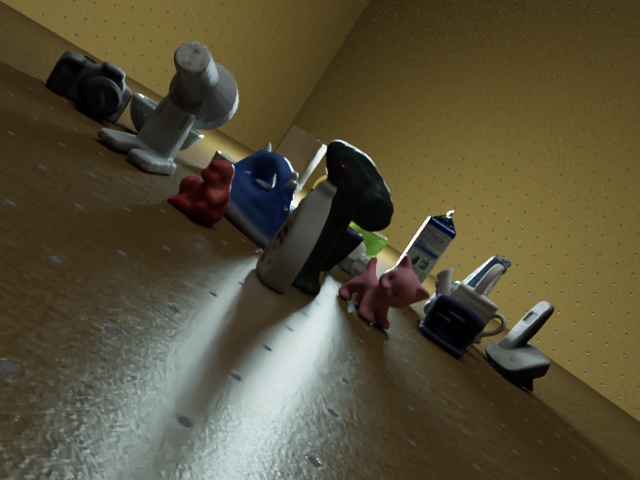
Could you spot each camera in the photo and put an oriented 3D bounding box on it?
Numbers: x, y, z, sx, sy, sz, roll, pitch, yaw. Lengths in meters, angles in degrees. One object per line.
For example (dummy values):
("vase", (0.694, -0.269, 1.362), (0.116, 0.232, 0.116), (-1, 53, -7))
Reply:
("camera", (-0.420, -0.290, 1.070), (0.144, 0.101, 0.136), (30, 7, -30))

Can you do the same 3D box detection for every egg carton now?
("egg carton", (0.033, 0.007, 1.250), (0.150, 0.069, 0.107), (34, 6, 3))

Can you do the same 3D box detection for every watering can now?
("watering can", (0.325, 0.128, 1.232), (0.173, 0.194, 0.101), (34, 6, 4))

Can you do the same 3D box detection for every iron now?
("iron", (-0.090, -0.084, 0.986), (0.119, 0.141, 0.257), (30, 7, -32))

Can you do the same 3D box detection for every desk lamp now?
("desk lamp", (-0.234, -0.220, 0.959), (0.118, 0.213, 0.203), (34, 6, 1))

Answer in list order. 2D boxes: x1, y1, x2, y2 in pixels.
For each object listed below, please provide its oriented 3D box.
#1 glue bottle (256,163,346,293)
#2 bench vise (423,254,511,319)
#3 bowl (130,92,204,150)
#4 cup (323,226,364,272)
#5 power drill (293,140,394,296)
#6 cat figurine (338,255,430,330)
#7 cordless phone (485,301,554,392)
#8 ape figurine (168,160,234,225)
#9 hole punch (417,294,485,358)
("glue bottle", (-0.019, -0.021, 0.713), (0.037, 0.173, 0.078), (31, 7, -23))
("bench vise", (0.361, 0.122, 1.343), (0.121, 0.219, 0.208), (37, 7, 32))
("bowl", (-0.337, -0.238, 1.216), (0.167, 0.074, 0.167), (33, 6, -4))
("cup", (0.009, 0.004, 1.034), (0.118, 0.095, 0.091), (29, 7, -35))
("power drill", (0.012, -0.036, 0.825), (0.076, 0.208, 0.229), (30, 7, -29))
("cat figurine", (0.104, 0.071, 0.890), (0.067, 0.117, 0.127), (29, 8, -39))
("cordless phone", (0.460, 0.221, 1.254), (0.094, 0.185, 0.147), (32, 6, -15))
("ape figurine", (-0.153, -0.071, 0.793), (0.076, 0.092, 0.077), (30, 7, -31))
("hole punch", (0.251, 0.158, 1.098), (0.108, 0.091, 0.101), (35, 6, 10))
